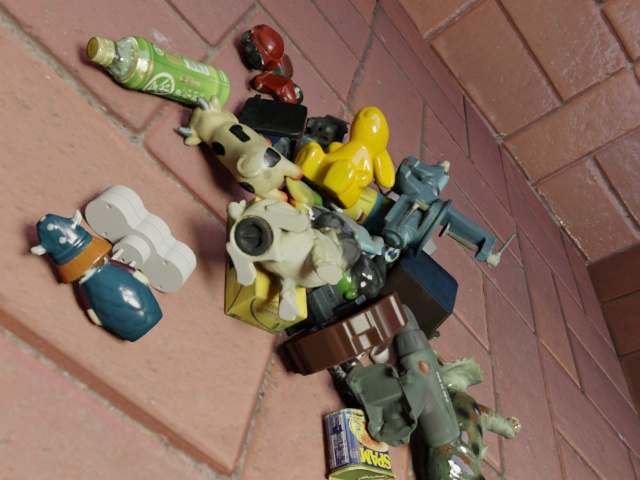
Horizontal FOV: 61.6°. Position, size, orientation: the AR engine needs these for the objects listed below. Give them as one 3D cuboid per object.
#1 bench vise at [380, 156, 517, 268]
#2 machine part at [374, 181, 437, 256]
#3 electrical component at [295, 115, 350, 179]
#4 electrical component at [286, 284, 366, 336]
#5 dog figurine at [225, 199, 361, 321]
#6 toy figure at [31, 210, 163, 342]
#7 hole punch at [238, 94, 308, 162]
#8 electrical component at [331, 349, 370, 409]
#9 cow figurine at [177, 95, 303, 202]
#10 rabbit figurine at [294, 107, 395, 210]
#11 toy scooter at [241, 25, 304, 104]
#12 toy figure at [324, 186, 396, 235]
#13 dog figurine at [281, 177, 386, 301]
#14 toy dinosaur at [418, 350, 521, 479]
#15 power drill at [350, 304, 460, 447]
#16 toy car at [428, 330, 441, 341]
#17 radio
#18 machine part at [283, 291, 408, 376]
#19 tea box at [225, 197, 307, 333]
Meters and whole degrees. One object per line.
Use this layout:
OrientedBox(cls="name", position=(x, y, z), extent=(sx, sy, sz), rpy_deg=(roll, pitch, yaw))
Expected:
OrientedBox(cls="bench vise", position=(0.226, -0.040, 0.977), extent=(0.241, 0.128, 0.224), rpy_deg=(33, 47, 8))
OrientedBox(cls="machine part", position=(0.189, -0.031, 1.211), extent=(0.243, 0.079, 0.079), rpy_deg=(58, 30, -4))
OrientedBox(cls="electrical component", position=(-0.001, -0.171, 1.009), extent=(0.058, 0.114, 0.134), rpy_deg=(23, 22, 14))
OrientedBox(cls="electrical component", position=(0.004, 0.093, 0.788), extent=(0.075, 0.119, 0.047), rpy_deg=(-21, 83, -57))
OrientedBox(cls="dog figurine", position=(-0.033, -0.001, 0.722), extent=(0.172, 0.121, 0.190), rpy_deg=(57, 17, -6))
OrientedBox(cls="toy figure", position=(-0.229, 0.037, 0.551), extent=(0.154, 0.058, 0.064), rpy_deg=(52, 45, -14))
OrientedBox(cls="hole punch", position=(-0.088, -0.186, 0.944), extent=(0.116, 0.092, 0.142), rpy_deg=(13, 44, -2))
OrientedBox(cls="electrical component", position=(0.062, 0.217, 0.837), extent=(0.102, 0.045, 0.078), rpy_deg=(62, 29, 4))
OrientedBox(cls="cow figurine", position=(-0.126, -0.138, 0.801), extent=(0.127, 0.085, 0.195), rpy_deg=(23, 19, -51))
OrientedBox(cls="rabbit figurine", position=(0.067, -0.140, 0.924), extent=(0.122, 0.173, 0.162), rpy_deg=(26, -6, 46))
OrientedBox(cls="toy scooter", position=(-0.106, -0.340, 1.054), extent=(0.135, 0.075, 0.183), rpy_deg=(-26, 91, -58))
OrientedBox(cls="toy figure", position=(0.089, -0.066, 1.057), extent=(0.180, 0.082, 0.089), rpy_deg=(24, 28, -8))
OrientedBox(cls="dog figurine", position=(-0.002, -0.003, 0.877), extent=(0.219, 0.108, 0.192), rpy_deg=(39, 31, -24))
OrientedBox(cls="toy dinosaur", position=(0.223, 0.349, 0.901), extent=(0.192, 0.131, 0.405), rpy_deg=(40, 37, -7))
OrientedBox(cls="power drill", position=(0.125, 0.209, 0.815), extent=(0.207, 0.086, 0.232), rpy_deg=(10, 56, -65))
OrientedBox(cls="toy car", position=(0.183, 0.152, 1.069), extent=(0.202, 0.053, 0.089), rpy_deg=(18, 46, -47))
OrientedBox(cls="radio", position=(0.192, 0.089, 1.034), extent=(0.131, 0.073, 0.229), rpy_deg=(43, 18, 6))
OrientedBox(cls="machine part", position=(0.038, 0.132, 0.757), extent=(0.179, 0.179, 0.056), rpy_deg=(-16, 79, -59))
OrientedBox(cls="tea box", position=(-0.077, 0.035, 0.768), extent=(0.098, 0.068, 0.170), rpy_deg=(30, 42, -40))
